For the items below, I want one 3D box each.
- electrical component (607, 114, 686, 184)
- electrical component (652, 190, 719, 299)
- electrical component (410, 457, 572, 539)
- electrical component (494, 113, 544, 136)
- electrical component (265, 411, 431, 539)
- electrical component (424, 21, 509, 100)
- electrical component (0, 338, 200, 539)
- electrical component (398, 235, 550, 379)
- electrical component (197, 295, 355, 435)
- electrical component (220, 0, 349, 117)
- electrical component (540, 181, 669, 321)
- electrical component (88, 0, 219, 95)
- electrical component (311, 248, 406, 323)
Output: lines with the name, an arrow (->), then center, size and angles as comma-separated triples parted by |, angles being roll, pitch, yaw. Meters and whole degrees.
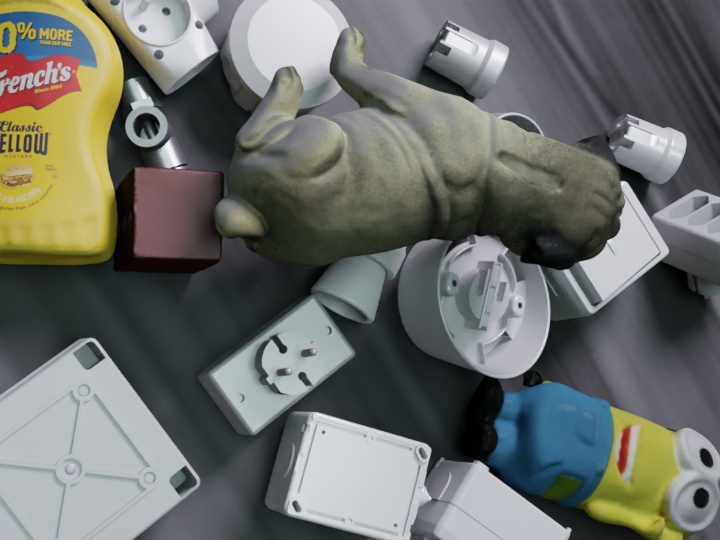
electrical component -> 0.205, -0.088, 0.776 | 0.046, 0.040, 0.040 | 21, 77, -10
electrical component -> 0.253, -0.007, 0.773 | 0.047, 0.066, 0.076 | -29, 122, -21
electrical component -> 0.082, 0.172, 0.687 | 0.096, 0.062, 0.061 | 37, 73, -12
electrical component -> 0.070, -0.080, 0.706 | 0.079, 0.077, 0.044 | 24, 76, -15
electrical component -> -0.003, 0.128, 0.662 | 0.096, 0.061, 0.061 | 19, 78, -17
electrical component -> 0.072, -0.145, 0.736 | 0.046, 0.040, 0.040 | 26, 75, -9
electrical component -> -0.166, 0.111, 0.609 | 0.109, 0.056, 0.108 | -37, 96, -20
electrical component -> 0.075, 0.017, 0.696 | 0.099, 0.064, 0.099 | -2, 93, -35
electrical component -> -0.046, 0.057, 0.648 | 0.083, 0.076, 0.047 | -37, 96, -20
electrical component -> -0.048, -0.137, 0.685 | 0.080, 0.051, 0.080 | 2, 83, -19
electrical component -> 0.164, -0.017, 0.740 | 0.096, 0.061, 0.061 | -35, 96, -20
electrical component -> -0.115, -0.163, 0.668 | 0.079, 0.044, 0.077 | -42, 98, -19
electrical component -> 0.000, 0.000, 0.688 | 0.045, 0.045, 0.055 | 31, 74, -14
